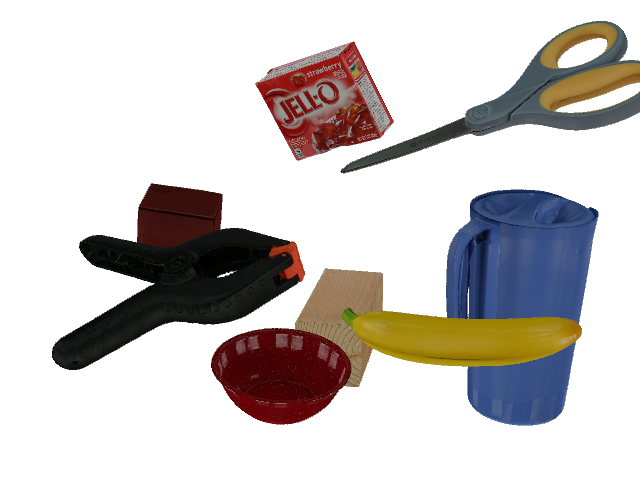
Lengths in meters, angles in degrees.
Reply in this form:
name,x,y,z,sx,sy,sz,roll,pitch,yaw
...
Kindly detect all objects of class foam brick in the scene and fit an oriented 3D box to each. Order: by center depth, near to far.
name,x,y,z,sx,sy,sz,roll,pitch,yaw
foam brick,-0.141,-0.019,1.078,0.078,0.051,0.053,9,31,3

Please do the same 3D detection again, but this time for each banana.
name,x,y,z,sx,sy,sz,roll,pitch,yaw
banana,0.112,0.074,0.858,0.198,0.037,0.069,5,28,7

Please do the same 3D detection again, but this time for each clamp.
name,x,y,z,sx,sy,sz,roll,pitch,yaw
clamp,-0.099,0.035,0.714,0.172,0.120,0.039,-6,-43,17

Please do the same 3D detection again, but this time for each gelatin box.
name,x,y,z,sx,sy,sz,roll,pitch,yaw
gelatin box,0.002,-0.108,0.840,0.089,0.073,0.030,-11,27,37

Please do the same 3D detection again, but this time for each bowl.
name,x,y,z,sx,sy,sz,roll,pitch,yaw
bowl,-0.046,0.164,1.235,0.162,0.055,0.162,2,25,-1

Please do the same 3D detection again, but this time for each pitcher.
name,x,y,z,sx,sy,sz,roll,pitch,yaw
pitcher,0.212,0.074,1.155,0.149,0.243,0.145,5,19,10

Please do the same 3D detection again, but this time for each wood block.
name,x,y,z,sx,sy,sz,roll,pitch,yaw
wood block,0.029,0.117,1.493,0.091,0.090,0.206,5,19,10

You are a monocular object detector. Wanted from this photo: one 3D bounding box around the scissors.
name,x,y,z,sx,sy,sz,roll,pitch,yaw
scissors,0.112,-0.092,0.680,0.202,0.096,0.016,-8,-43,25
